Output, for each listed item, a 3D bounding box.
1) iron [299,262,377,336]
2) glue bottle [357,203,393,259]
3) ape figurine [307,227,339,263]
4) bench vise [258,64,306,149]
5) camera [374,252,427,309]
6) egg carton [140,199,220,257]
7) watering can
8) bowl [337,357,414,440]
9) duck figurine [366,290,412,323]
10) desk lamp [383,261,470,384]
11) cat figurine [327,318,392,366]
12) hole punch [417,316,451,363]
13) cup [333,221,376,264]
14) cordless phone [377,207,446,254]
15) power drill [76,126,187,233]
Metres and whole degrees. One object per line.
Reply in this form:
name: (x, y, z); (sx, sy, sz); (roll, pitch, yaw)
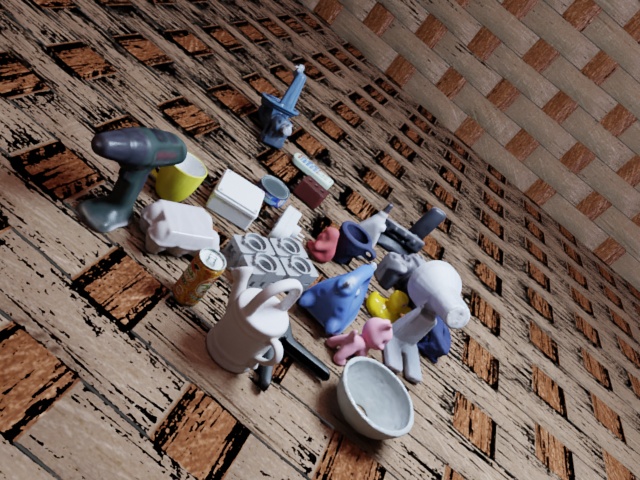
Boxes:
iron: (0.066, 0.101, 1.250); (0.118, 0.141, 0.259); (45, 29, 8)
glue bottle: (0.133, -0.031, 1.477); (0.078, 0.173, 0.037); (38, 29, -5)
ape figurine: (0.013, 0.005, 1.369); (0.076, 0.092, 0.078); (49, 30, 14)
bench vise: (-0.090, -0.381, 1.641); (0.122, 0.219, 0.207); (6, 44, -46)
camera: (0.236, 0.105, 1.489); (0.144, 0.100, 0.136); (17, 37, -37)
egg carton: (-0.266, -0.018, 1.092); (0.151, 0.069, 0.107); (10, 42, -43)
watering can: (-0.107, 0.123, 0.961); (0.173, 0.193, 0.101); (46, 29, 9)
bowl: (0.090, 0.306, 1.068); (0.168, 0.074, 0.167); (30, 31, -20)
duck figurine: (0.169, 0.153, 1.359); (0.104, 0.086, 0.078); (41, 29, -1)
desk lamp: (0.241, 0.175, 1.283); (0.118, 0.213, 0.203); (29, 31, -21)
cat figurine: (0.095, 0.199, 1.177); (0.128, 0.117, 0.067); (8, 43, -45)
hole punch: (0.281, 0.224, 1.390); (0.101, 0.091, 0.109); (38, 29, -5)
cup: (0.077, 0.024, 1.417); (0.117, 0.095, 0.092); (47, 29, 10)
cordless phone: (0.255, -0.045, 1.629); (0.148, 0.185, 0.094); (31, 30, -16)
power drill: (-0.336, -0.113, 0.996); (0.075, 0.208, 0.230); (44, 29, 6)
